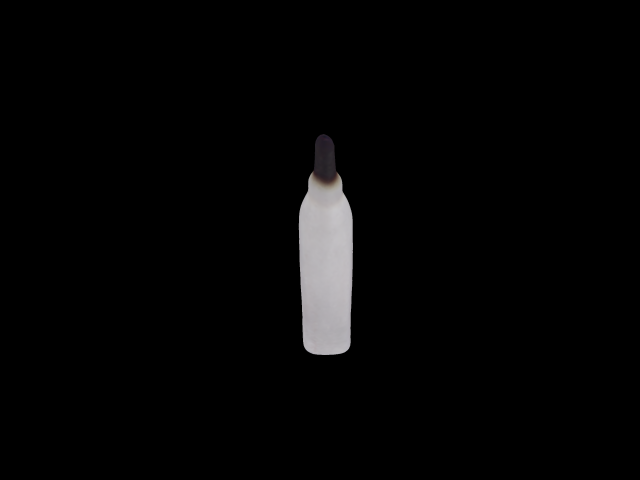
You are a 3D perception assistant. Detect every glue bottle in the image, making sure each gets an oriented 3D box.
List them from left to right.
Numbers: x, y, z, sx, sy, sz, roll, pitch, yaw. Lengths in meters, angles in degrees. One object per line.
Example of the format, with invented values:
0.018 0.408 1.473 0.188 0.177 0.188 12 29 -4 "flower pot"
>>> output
0.004 0.001 0.400 0.037 0.173 0.078 -2 43 -2 "glue bottle"
